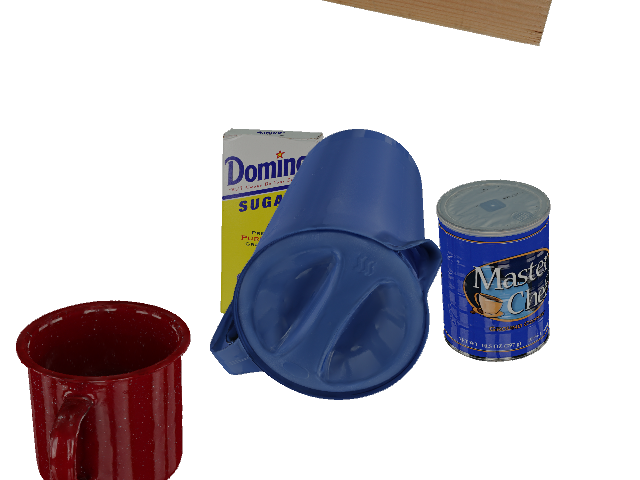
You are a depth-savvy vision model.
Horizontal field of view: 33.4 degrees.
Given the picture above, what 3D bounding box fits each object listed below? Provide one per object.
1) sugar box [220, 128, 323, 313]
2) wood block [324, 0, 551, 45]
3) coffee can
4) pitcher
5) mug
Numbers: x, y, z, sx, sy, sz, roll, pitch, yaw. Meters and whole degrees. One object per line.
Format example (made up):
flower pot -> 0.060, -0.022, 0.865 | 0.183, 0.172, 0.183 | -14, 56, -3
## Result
sugar box -> -0.047, -0.016, 1.022 | 0.093, 0.176, 0.048 | 3, 15, 8
wood block -> 0.075, -0.225, 0.791 | 0.206, 0.090, 0.091 | 14, -29, 7
coffee can -> 0.164, 0.027, 1.003 | 0.103, 0.140, 0.103 | -5, 28, 3
pitcher -> 0.011, 0.008, 0.818 | 0.149, 0.145, 0.242 | 12, 26, 2
mug -> -0.119, 0.094, 0.580 | 0.093, 0.081, 0.117 | 4, 22, 5
